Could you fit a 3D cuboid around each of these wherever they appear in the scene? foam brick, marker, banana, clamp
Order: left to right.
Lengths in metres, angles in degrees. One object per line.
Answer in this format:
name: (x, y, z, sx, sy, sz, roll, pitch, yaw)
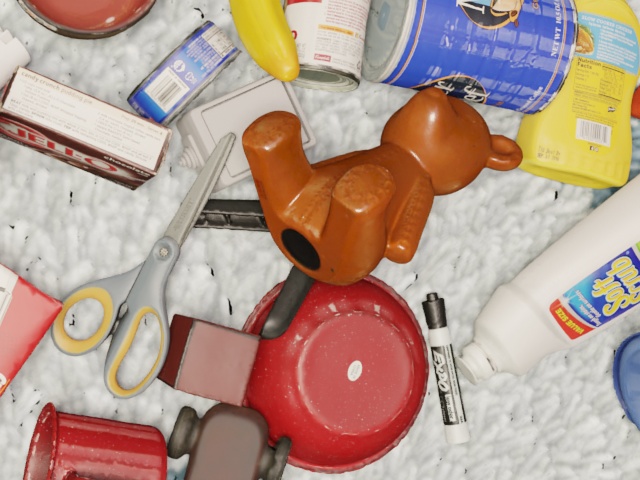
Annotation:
foam brick: (-0.081, 0.085, 0.764, 0.053, 0.078, 0.051, 17, 84, -16)
banana: (-0.043, -0.203, 0.793, 0.037, 0.070, 0.198, 11, 72, -36)
clamp: (-0.005, 0.001, 0.799, 0.171, 0.039, 0.120, -20, 75, -19)
marker: (0.100, 0.102, 0.853, 0.020, 0.020, 0.121, -11, 90, -18)

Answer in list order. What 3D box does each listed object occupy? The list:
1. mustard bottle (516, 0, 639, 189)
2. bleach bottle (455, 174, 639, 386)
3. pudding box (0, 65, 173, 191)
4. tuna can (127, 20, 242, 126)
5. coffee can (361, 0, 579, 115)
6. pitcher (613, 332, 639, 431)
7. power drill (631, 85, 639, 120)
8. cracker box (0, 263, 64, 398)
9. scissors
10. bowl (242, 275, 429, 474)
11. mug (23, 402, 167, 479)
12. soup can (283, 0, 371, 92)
mustard bottle: (0.220, -0.144, 0.884, 0.096, 0.058, 0.191, 12, 84, -18)
bleach bottle: (0.216, 0.037, 0.864, 0.250, 0.068, 0.102, -36, 130, -12)
pudding box: (-0.166, -0.075, 0.738, 0.113, 0.090, 0.039, 20, 80, -17)
tuna can: (-0.098, -0.117, 0.765, 0.033, 0.086, 0.086, 46, 75, -9)
coffee can: (0.112, -0.160, 0.827, 0.140, 0.103, 0.103, 9, 84, -18)
pitcher: (0.376, 0.088, 0.873, 0.242, 0.149, 0.145, -24, 114, -25)
power drill: (0.357, -0.083, 0.929, 0.187, 0.057, 0.184, 39, 76, -14)
cracker box: (-0.305, 0.049, 0.697, 0.213, 0.072, 0.164, 37, 78, -14)
scissors: (-0.130, 0.011, 0.758, 0.096, 0.016, 0.202, 14, 90, 8)
bowl: (0.019, 0.099, 0.808, 0.162, 0.055, 0.162, 1, 86, -18)
mug: (-0.150, 0.162, 0.720, 0.081, 0.117, 0.093, 13, 79, -22)
soup can: (0.005, -0.170, 0.811, 0.068, 0.069, 0.102, 10, 85, -17)
